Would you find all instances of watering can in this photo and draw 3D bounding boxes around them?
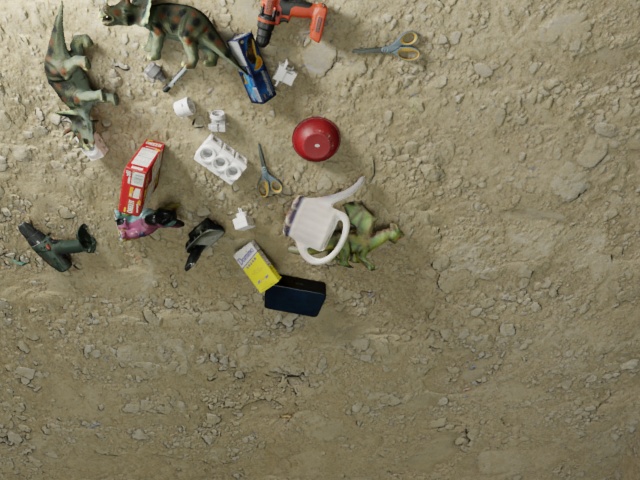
[{"bbox_3d":[0.005,-0.089,1.772,0.225,0.104,0.346,23,95,6],"label":"watering can"}]

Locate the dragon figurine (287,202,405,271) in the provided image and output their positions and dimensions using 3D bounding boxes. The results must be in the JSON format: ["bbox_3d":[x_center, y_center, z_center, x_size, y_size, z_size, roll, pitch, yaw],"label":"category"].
[{"bbox_3d":[0.102,-0.024,1.852,0.410,0.124,0.240,10,104,-5],"label":"dragon figurine"}]
